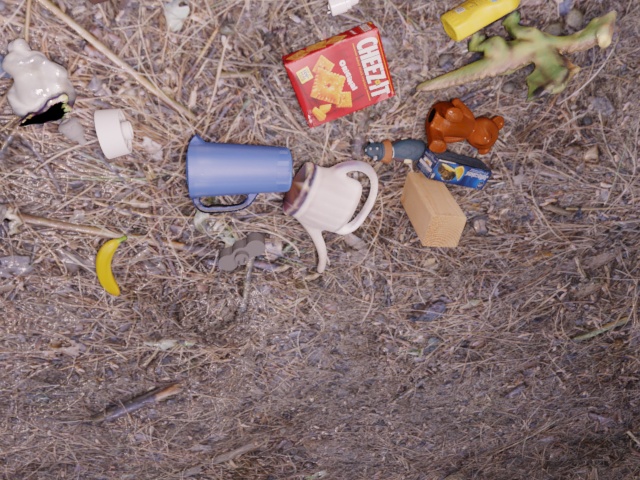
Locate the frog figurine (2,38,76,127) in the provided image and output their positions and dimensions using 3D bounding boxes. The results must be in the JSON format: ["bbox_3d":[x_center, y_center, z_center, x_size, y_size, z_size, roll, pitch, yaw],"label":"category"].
[{"bbox_3d":[-0.591,-0.326,1.067,0.136,0.123,0.160,-31,87,21],"label":"frog figurine"}]

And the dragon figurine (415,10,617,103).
[{"bbox_3d":[0.428,-0.374,1.106,0.409,0.248,0.120,-29,128,8],"label":"dragon figurine"}]

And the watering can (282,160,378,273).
[{"bbox_3d":[0.004,-0.066,1.318,0.223,0.106,0.342,21,118,-20],"label":"watering can"}]
